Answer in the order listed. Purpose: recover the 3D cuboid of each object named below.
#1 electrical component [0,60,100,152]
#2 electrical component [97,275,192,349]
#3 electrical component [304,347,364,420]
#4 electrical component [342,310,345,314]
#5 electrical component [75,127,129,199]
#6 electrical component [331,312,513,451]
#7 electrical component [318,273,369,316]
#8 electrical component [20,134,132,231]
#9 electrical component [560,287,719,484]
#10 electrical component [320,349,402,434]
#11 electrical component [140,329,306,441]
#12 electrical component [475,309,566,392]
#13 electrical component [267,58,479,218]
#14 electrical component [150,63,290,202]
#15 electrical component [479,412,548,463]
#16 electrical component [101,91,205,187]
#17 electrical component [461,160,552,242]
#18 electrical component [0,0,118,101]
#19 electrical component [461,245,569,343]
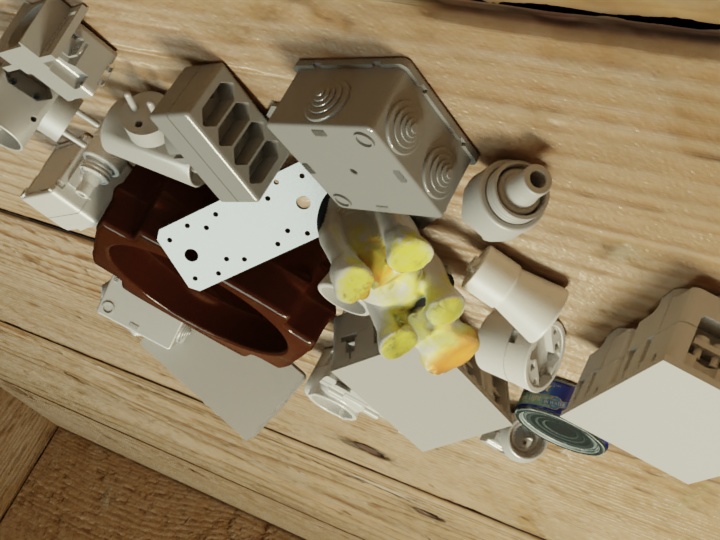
[{"bbox_3d":[-0.228,-0.119,0.782,0.079,0.077,0.043,34,160,-18],"label":"electrical component"},{"bbox_3d":[-0.202,0.021,1.066,0.100,0.099,0.048,28,-169,1],"label":"electrical component"},{"bbox_3d":[-0.016,0.118,1.121,0.054,0.059,0.095,33,160,-15],"label":"electrical component"},{"bbox_3d":[0.008,0.051,0.952,0.040,0.040,0.046,19,165,24],"label":"electrical component"},{"bbox_3d":[-0.208,-0.085,0.864,0.035,0.061,0.035,25,160,9],"label":"electrical component"},{"bbox_3d":[0.053,0.082,0.896,0.089,0.061,0.150,-21,136,24],"label":"electrical component"},{"bbox_3d":[0.000,0.000,0.808,0.045,0.055,0.045,25,161,9],"label":"electrical component"},{"bbox_3d":[-0.242,-0.073,0.940,0.061,0.061,0.096,39,158,-28],"label":"electrical component"},{"bbox_3d":[0.218,0.078,0.705,0.105,0.060,0.186,28,161,1],"label":"electrical component"},{"bbox_3d":[0.028,0.110,1.038,0.121,0.063,0.078,30,161,-4],"label":"electrical component"},{"bbox_3d":[-0.141,0.095,1.126,0.150,0.089,0.061,41,176,6],"label":"electrical component"},{"bbox_3d":[0.118,0.058,0.799,0.047,0.055,0.055,18,158,37],"label":"electrical component"},{"bbox_3d":[0.006,-0.075,0.622,0.100,0.048,0.099,9,153,42],"label":"electrical component"},{"bbox_3d":[-0.104,-0.089,0.716,0.076,0.047,0.083,3,143,41],"label":"electrical component"},{"bbox_3d":[0.149,0.158,1.023,0.066,0.048,0.055,31,168,-9],"label":"electrical component"},{"bbox_3d":[-0.147,-0.101,0.770,0.077,0.043,0.079,22,159,17],"label":"electrical component"},{"bbox_3d":[0.086,-0.042,0.605,0.043,0.043,0.062,31,159,-9],"label":"electrical component"},{"bbox_3d":[-0.204,-0.149,0.730,0.064,0.042,0.081,37,160,-35],"label":"electrical component"},{"bbox_3d":[0.102,0.014,0.729,0.065,0.044,0.044,34,160,-3],"label":"electrical component"}]
